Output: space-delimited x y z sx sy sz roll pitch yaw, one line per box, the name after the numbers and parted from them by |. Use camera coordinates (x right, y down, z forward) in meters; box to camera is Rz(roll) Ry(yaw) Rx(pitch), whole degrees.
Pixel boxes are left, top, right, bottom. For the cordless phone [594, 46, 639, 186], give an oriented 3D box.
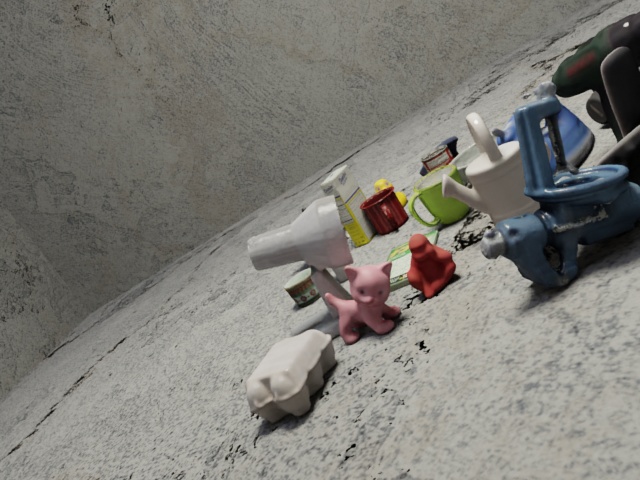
0.413 -0.159 0.796 0.148 0.185 0.094 -37 13 -17 | cordless phone

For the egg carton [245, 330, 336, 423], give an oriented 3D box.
-0.041 0.196 0.842 0.107 0.069 0.150 -25 15 32 | egg carton

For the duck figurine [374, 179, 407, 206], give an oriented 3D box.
0.172 -0.118 1.473 0.077 0.086 0.104 -32 13 6 | duck figurine

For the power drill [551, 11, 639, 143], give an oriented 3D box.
0.473 -0.233 0.876 0.076 0.208 0.229 -38 13 -20 | power drill

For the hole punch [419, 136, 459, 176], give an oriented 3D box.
0.303 -0.198 1.439 0.109 0.091 0.101 -37 13 -19 | hole punch

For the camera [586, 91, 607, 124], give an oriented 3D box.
0.571 -0.292 1.108 0.137 0.101 0.143 -35 13 -8 | camera

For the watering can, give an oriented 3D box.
0.283 -0.116 0.935 0.173 0.194 0.100 -35 13 -6 | watering can

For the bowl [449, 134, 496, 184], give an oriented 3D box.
0.360 -0.165 1.209 0.167 0.075 0.167 -31 13 8 | bowl

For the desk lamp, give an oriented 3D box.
-0.012 0.055 0.973 0.203 0.214 0.118 -32 13 6 | desk lamp

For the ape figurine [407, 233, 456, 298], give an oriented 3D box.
0.167 0.032 0.897 0.077 0.092 0.076 -27 14 27 | ape figurine

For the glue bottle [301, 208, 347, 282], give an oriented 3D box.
0.011 0.004 1.203 0.037 0.173 0.078 -33 13 3 | glue bottle

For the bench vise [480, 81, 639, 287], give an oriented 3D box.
0.279 -0.065 0.692 0.208 0.220 0.121 -38 14 -22 | bench vise

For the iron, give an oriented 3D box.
0.407 -0.195 1.052 0.259 0.141 0.118 -40 15 -30 | iron

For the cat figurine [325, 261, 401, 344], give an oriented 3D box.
0.065 0.086 0.884 0.127 0.118 0.067 -25 15 34 | cat figurine
